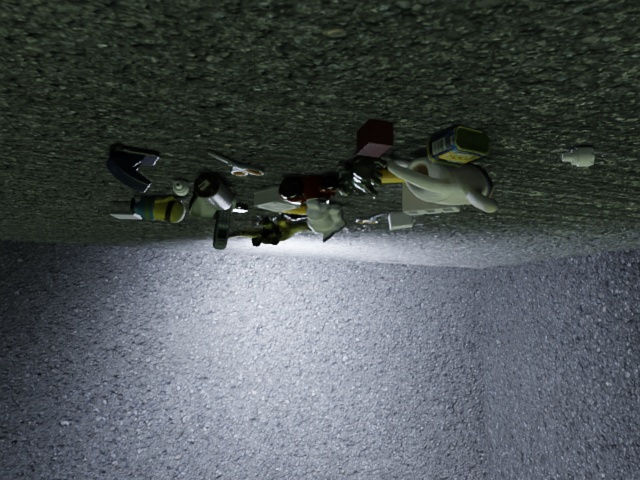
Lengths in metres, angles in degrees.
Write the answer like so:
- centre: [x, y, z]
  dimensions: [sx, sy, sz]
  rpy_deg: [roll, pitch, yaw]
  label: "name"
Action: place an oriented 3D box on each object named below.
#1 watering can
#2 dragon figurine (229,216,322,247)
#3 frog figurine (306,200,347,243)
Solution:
- centre: [0.306, -0.120, 1.157]
  dimensions: [0.224, 0.102, 0.352]
  rpy_deg: [1, 22, -36]
  label: "watering can"
- centre: [-0.168, -0.033, 2.143]
  dimensions: [0.409, 0.122, 0.243]
  rpy_deg: [-2, -1, 31]
  label: "dragon figurine"
- centre: [0.005, -0.089, 1.776]
  dimensions: [0.136, 0.125, 0.157]
  rpy_deg: [-24, -60, 41]
  label: "frog figurine"
